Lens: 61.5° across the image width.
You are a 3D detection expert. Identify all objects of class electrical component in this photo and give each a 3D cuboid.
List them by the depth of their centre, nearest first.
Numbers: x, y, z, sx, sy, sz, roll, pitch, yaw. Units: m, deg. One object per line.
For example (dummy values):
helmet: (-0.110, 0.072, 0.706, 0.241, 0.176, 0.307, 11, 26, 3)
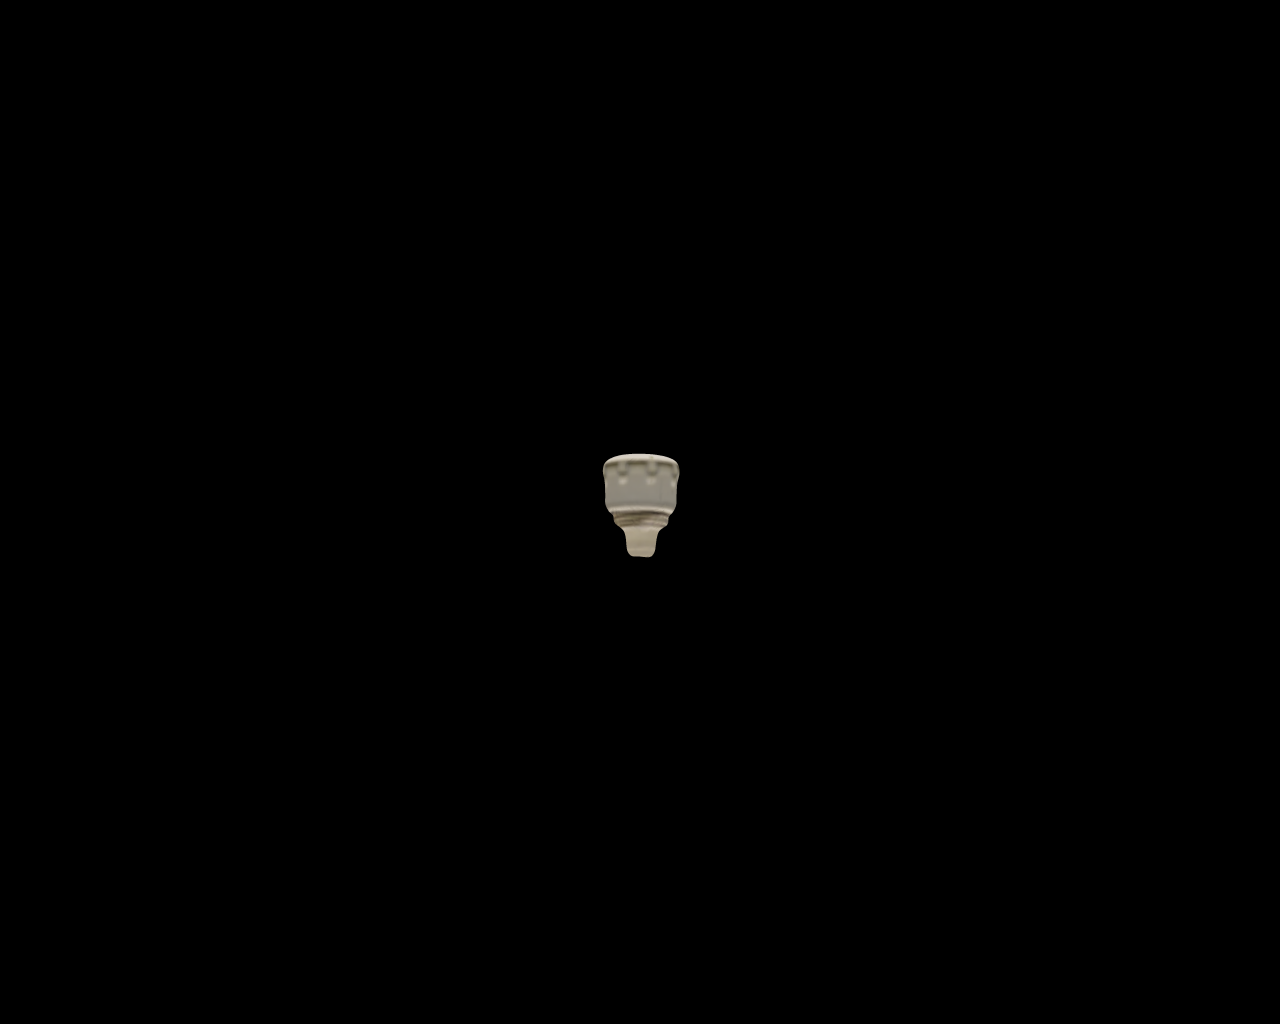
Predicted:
electrical component: (0.001, -0.003, 0.650, 0.048, 0.062, 0.048, 0, -7, 0)
